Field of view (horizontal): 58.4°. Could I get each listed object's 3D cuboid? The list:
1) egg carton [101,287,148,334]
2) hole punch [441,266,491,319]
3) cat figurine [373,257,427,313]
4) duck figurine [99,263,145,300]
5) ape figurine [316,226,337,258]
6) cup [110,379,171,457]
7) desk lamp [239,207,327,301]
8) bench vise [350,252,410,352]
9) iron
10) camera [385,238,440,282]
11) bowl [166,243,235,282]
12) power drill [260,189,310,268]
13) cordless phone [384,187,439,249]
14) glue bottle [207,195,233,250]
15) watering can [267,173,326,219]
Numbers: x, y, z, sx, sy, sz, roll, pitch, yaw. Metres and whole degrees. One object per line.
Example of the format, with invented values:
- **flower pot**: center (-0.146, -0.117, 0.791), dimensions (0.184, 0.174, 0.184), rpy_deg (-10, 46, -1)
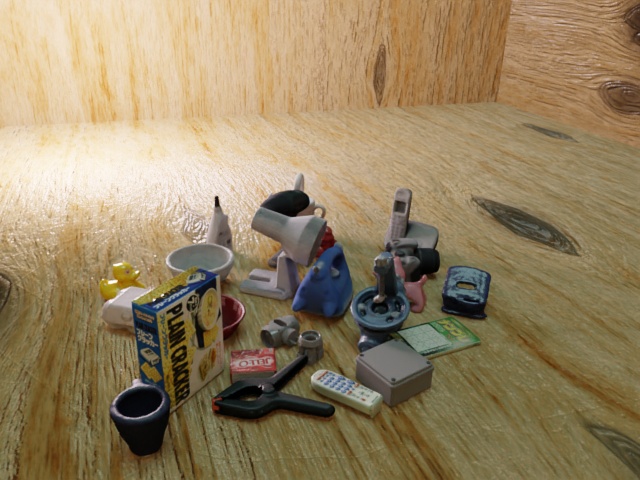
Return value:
- **egg carton**: center (-0.391, 0.156, 1.243), dimensions (0.150, 0.069, 0.107), rpy_deg (8, 25, 13)
- **hole punch**: center (0.343, 0.121, 1.340), dimensions (0.108, 0.091, 0.101), rpy_deg (9, 26, 17)
- **cat figurine**: center (0.190, 0.099, 1.346), dimensions (0.127, 0.118, 0.067), rpy_deg (7, 25, 13)
- **duck figurine**: center (-0.469, 0.094, 1.353), dimensions (0.104, 0.086, 0.077), rpy_deg (1, 25, -2)
- **ape figurine**: center (0.014, 0.006, 1.570), dimensions (0.078, 0.092, 0.076), rpy_deg (-12, 28, -27)
- **cup**: center (-0.287, 0.290, 0.926), dimensions (0.092, 0.095, 0.117), rpy_deg (-9, 27, -21)
- **desk lamp**: center (-0.087, 0.031, 1.362), dimensions (0.202, 0.214, 0.118), rpy_deg (8, 26, 14)
- **bench vise**: center (0.127, 0.107, 1.201), dimensions (0.121, 0.220, 0.207), rpy_deg (4, 25, 4)
- **iron**: center (0.022, 0.078, 1.354), dimensions (0.118, 0.141, 0.259), rpy_deg (9, 26, 15)
- **camera**: center (0.240, 0.053, 1.470), dimensions (0.137, 0.101, 0.143), rpy_deg (-1, 25, -5)
- **bowl**: center (-0.293, 0.075, 1.420), dimensions (0.167, 0.075, 0.167), rpy_deg (1, 25, 0)
- **power drill**: center (-0.093, -0.034, 1.510), dimensions (0.075, 0.208, 0.230), rpy_deg (10, 26, 19)
- **cordless phone**: center (0.257, -0.047, 1.587), dimensions (0.147, 0.185, 0.094), rpy_deg (13, 27, 24)
- **glue bottle**: center (-0.274, -0.039, 1.550), dimensions (0.037, 0.173, 0.078), rpy_deg (17, 29, 30)
- **watering can**: center (-0.072, -0.100, 1.671), dimensions (0.173, 0.194, 0.100), rpy_deg (-3, 25, -11)
